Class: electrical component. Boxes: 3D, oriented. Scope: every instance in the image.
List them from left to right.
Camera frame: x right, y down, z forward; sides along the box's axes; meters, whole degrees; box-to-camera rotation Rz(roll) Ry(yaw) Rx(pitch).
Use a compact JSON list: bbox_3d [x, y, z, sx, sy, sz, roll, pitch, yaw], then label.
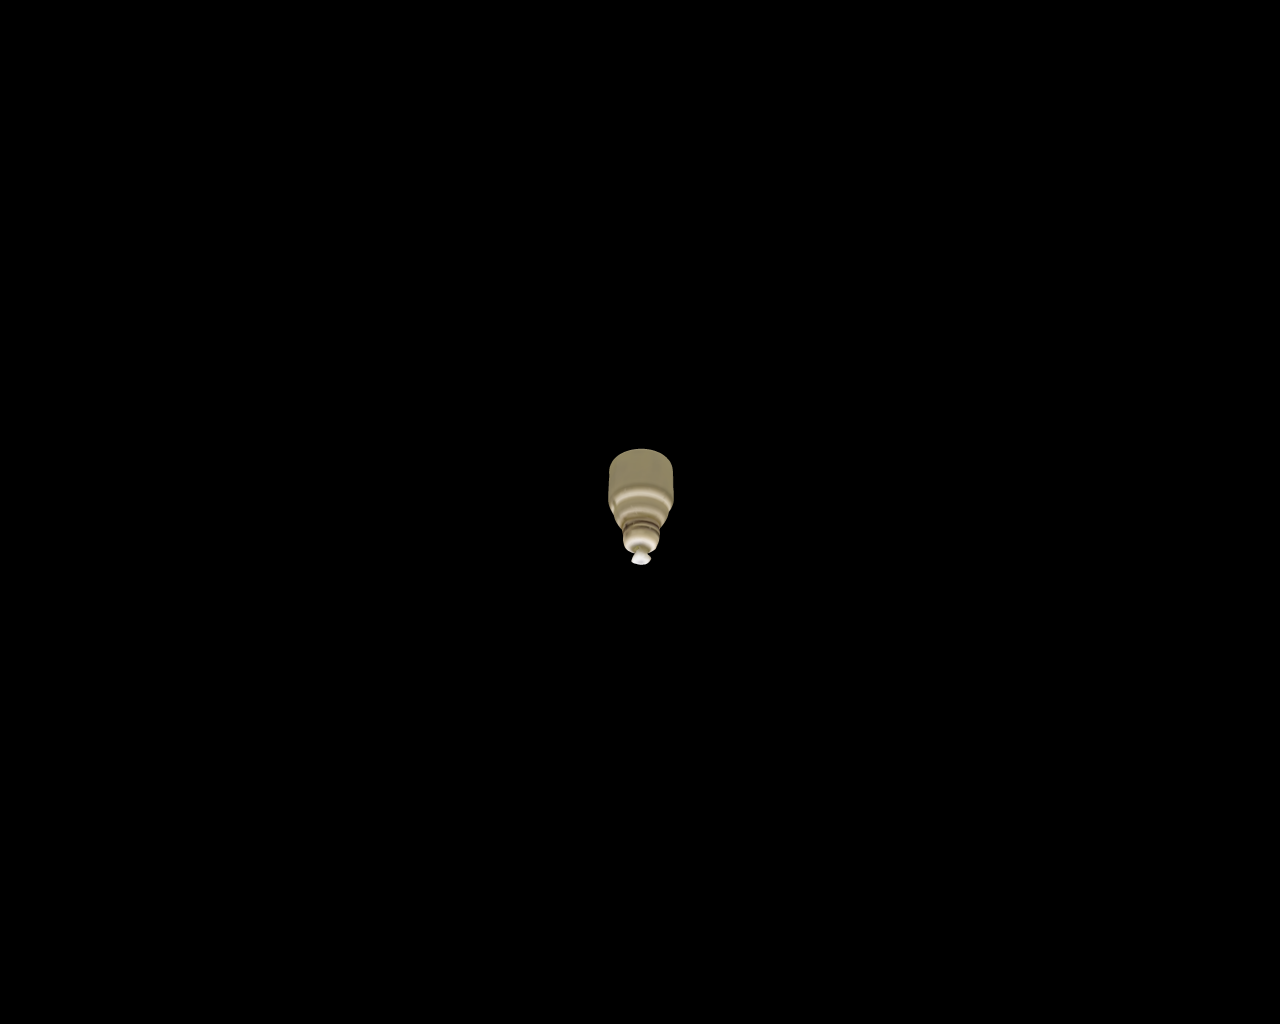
[{"bbox_3d":[0.001,-0.003,0.650,0.040,0.078,0.040,0,-36,0],"label":"electrical component"}]
